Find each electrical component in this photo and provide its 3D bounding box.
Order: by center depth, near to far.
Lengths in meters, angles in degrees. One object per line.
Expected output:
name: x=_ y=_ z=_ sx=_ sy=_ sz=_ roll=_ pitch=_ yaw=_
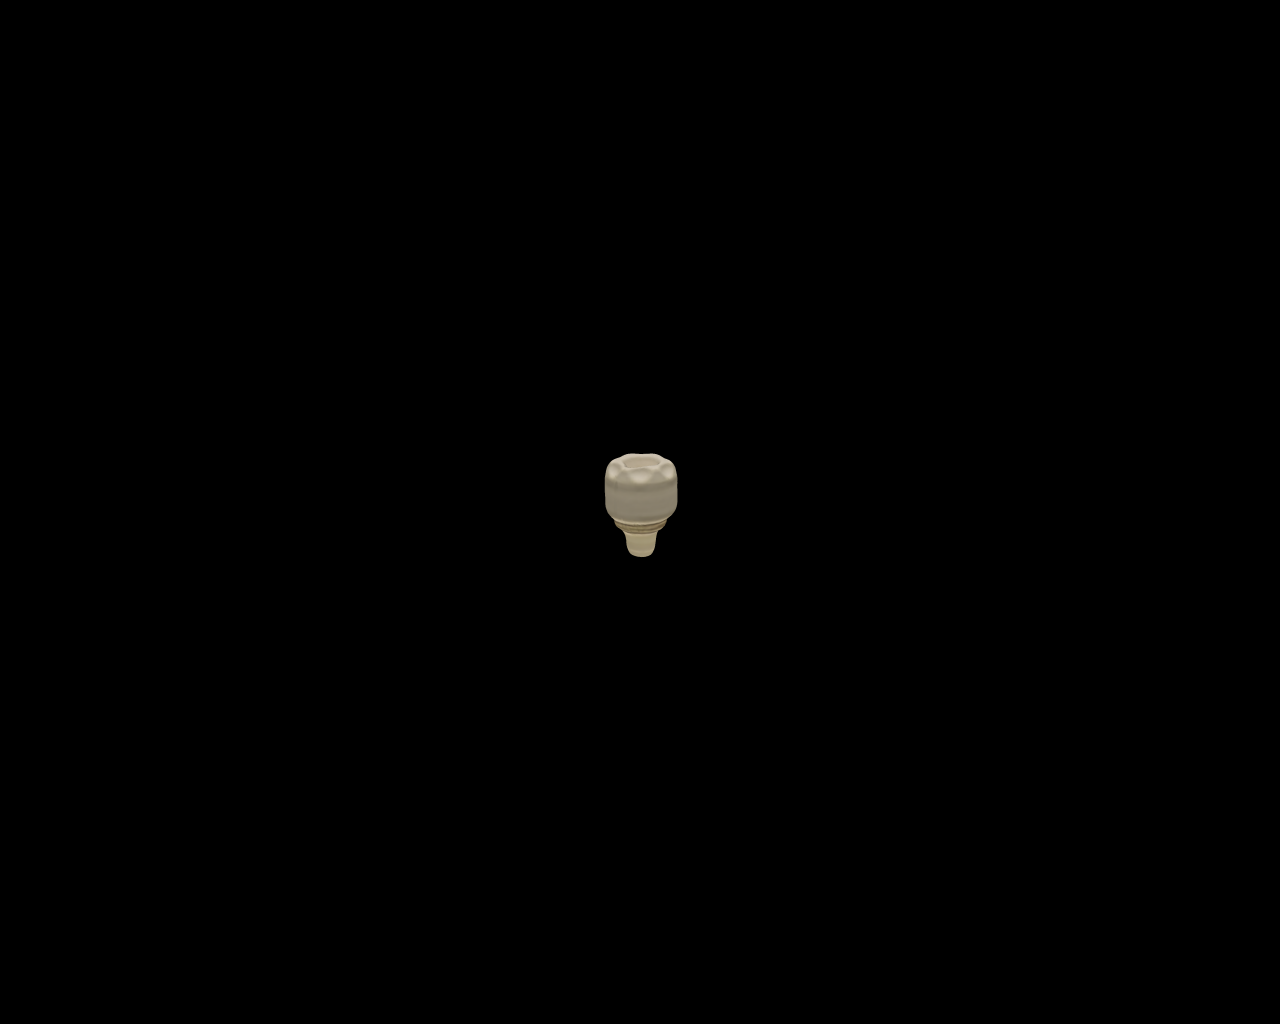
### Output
electrical component: x=0.001 y=-0.003 z=0.650 sx=0.043 sy=0.062 sz=0.043 roll=0 pitch=19 yaw=0
